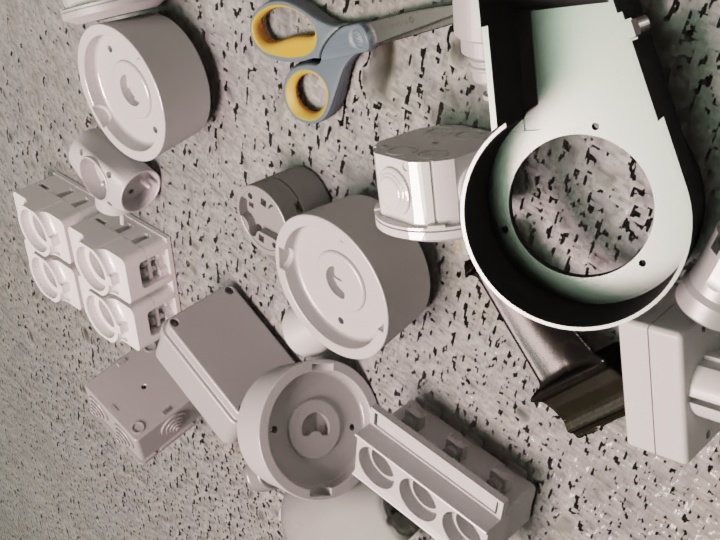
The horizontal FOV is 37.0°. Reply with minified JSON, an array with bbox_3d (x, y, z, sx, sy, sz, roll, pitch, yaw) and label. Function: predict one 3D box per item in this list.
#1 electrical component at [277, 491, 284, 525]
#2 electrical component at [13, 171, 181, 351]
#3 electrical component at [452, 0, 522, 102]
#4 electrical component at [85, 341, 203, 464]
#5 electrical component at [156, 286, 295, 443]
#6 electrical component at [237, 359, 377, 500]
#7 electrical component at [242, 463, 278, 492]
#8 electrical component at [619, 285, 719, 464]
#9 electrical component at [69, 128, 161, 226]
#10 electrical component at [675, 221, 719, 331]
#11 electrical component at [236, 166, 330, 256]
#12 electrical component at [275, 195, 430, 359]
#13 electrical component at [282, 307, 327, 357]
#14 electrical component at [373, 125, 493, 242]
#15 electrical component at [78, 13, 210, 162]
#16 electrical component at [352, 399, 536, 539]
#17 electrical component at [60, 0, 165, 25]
[{"bbox_3d":[-0.047,0.224,0.970,0.077,0.047,0.065,23,131,40],"label":"electrical component"},{"bbox_3d":[-0.259,-0.009,1.043,0.186,0.060,0.105,27,134,36],"label":"electrical component"},{"bbox_3d":[0.071,-0.130,0.581,0.040,0.040,0.078,23,131,40],"label":"electrical component"},{"bbox_3d":[-0.207,0.124,1.047,0.100,0.100,0.048,41,153,23],"label":"electrical component"},{"bbox_3d":[-0.112,0.079,0.917,0.113,0.078,0.057,49,146,13],"label":"electrical component"},{"bbox_3d":[-0.045,0.124,0.848,0.060,0.108,0.108,-6,110,58],"label":"electrical component"},{"bbox_3d":[-0.081,0.186,0.994,0.061,0.035,0.035,-19,100,51],"label":"electrical component"},{"bbox_3d":[0.185,0.060,0.575,0.076,0.047,0.083,16,127,43],"label":"electrical component"},{"bbox_3d":[-0.220,-0.075,0.963,0.077,0.044,0.079,37,139,27],"label":"electrical component"},{"bbox_3d":[0.186,0.002,0.541,0.040,0.040,0.046,38,133,26],"label":"electrical component"},{"bbox_3d":[-0.055,-0.045,0.785,0.055,0.047,0.055,29,135,34],"label":"electrical component"},{"bbox_3d":[0.000,0.000,0.741,0.108,0.060,0.108,29,135,34],"label":"electrical component"},{"bbox_3d":[-0.024,0.037,0.815,0.065,0.044,0.044,-28,93,50],"label":"electrical component"},{"bbox_3d":[0.047,-0.051,0.634,0.080,0.080,0.051,16,122,44],"label":"electrical component"},{"bbox_3d":[-0.160,-0.145,0.828,0.108,0.060,0.108,29,135,34],"label":"electrical component"},{"bbox_3d":[0.061,0.150,0.775,0.121,0.063,0.078,33,137,32],"label":"electrical component"},{"bbox_3d":[-0.185,-0.213,0.794,0.080,0.080,0.051,4,113,49],"label":"electrical component"}]
